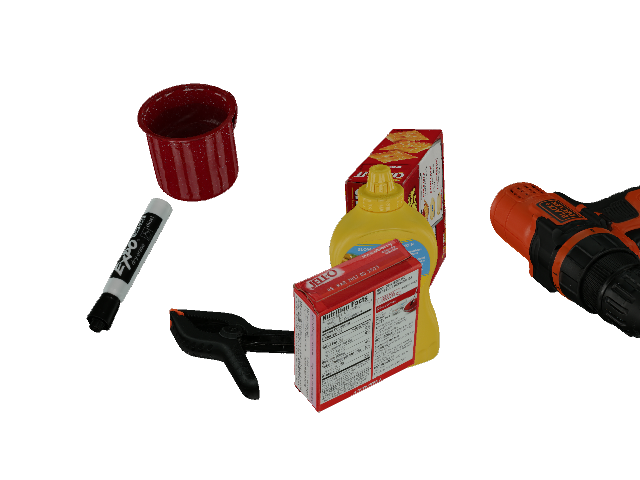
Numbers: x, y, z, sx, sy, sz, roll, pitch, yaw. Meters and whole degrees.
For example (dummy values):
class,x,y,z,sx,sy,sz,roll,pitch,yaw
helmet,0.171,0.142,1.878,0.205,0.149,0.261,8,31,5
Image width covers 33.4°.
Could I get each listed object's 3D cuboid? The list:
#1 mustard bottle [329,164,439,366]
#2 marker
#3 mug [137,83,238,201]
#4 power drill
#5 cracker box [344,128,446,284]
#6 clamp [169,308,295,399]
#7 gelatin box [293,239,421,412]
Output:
class,x,y,z,sx,sy,sz,roll,pitch,yaw
mustard bottle,0.057,0.023,0.959,0.096,0.192,0.058,-5,27,-1
marker,-0.145,0.019,0.812,0.020,0.121,0.020,16,-34,11
mug,-0.118,-0.099,1.036,0.093,0.081,0.117,17,47,23
power drill,0.235,-0.003,0.731,0.187,0.057,0.185,-10,29,-18
cracker box,0.087,-0.021,1.196,0.072,0.164,0.213,3,21,18
clamp,-0.104,0.125,1.259,0.210,0.036,0.164,14,23,26
gelatin box,0.021,0.050,0.629,0.073,0.089,0.030,-24,46,-24
